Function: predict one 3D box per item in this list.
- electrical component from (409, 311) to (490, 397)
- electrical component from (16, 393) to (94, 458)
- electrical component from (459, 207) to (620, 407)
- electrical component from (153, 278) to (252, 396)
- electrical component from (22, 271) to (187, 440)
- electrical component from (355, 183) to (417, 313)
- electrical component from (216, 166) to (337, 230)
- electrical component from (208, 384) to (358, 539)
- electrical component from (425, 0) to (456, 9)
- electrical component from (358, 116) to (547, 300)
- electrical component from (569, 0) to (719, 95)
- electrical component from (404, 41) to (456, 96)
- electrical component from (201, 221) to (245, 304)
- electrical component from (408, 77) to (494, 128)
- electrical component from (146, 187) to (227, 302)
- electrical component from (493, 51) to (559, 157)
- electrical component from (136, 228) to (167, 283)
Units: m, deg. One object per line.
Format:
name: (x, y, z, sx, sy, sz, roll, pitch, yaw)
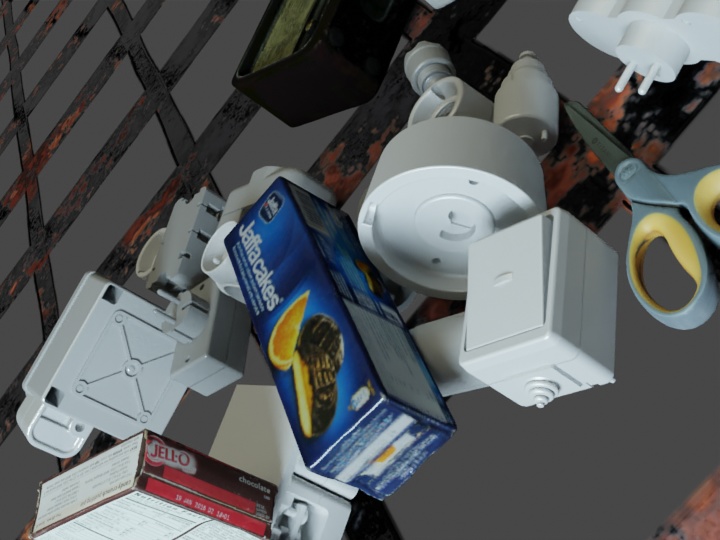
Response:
electrical component: (0.047, 0.050, 0.612, 0.081, 0.043, 0.043, -21, 46, 44)
electrical component: (-0.267, 0.114, 0.980, 0.095, 0.054, 0.059, -59, 31, -4)
electrical component: (0.091, 0.024, 0.557, 0.062, 0.061, 0.096, -24, 44, 42)
electrical component: (-0.128, 0.041, 0.832, 0.047, 0.076, 0.083, -30, 40, 36)
electrical component: (-0.193, 0.073, 0.863, 0.056, 0.109, 0.108, 16, 76, 56)
electrical component: (0.000, 0.000, 0.714, 0.074, 0.052, 0.138, 17, 77, 58)
electrical component: (-0.066, -0.041, 0.841, 0.095, 0.054, 0.059, -15, 51, 48)
electrical component: (-0.055, 0.150, 0.645, 0.089, 0.062, 0.150, -6, 57, 52)
electrical component: (0.065, -0.266, 0.855, 0.061, 0.062, 0.096, -21, 46, 45)
electrical component: (0.056, -0.040, 0.624, 0.108, 0.108, 0.060, -30, 34, 37)
electrical component: (0.167, -0.130, 0.598, 0.073, 0.052, 0.138, -60, 31, -4)
electrical component: (0.054, -0.139, 0.783, 0.035, 0.035, 0.061, -43, 36, 22)
electrical component: (-0.084, 0.002, 0.805, 0.079, 0.077, 0.044, -3, 60, 54)
electrical component: (0.065, -0.095, 0.714, 0.055, 0.047, 0.055, -35, 38, 32)
electrical component: (-0.133, -0.014, 0.908, 0.050, 0.056, 0.089, -19, 48, 46)
electrical component: (0.105, -0.106, 0.676, 0.040, 0.040, 0.078, -27, 42, 40)
electrical component: (-0.165, -0.005, 0.953, 0.055, 0.047, 0.055, -35, 38, 32)
